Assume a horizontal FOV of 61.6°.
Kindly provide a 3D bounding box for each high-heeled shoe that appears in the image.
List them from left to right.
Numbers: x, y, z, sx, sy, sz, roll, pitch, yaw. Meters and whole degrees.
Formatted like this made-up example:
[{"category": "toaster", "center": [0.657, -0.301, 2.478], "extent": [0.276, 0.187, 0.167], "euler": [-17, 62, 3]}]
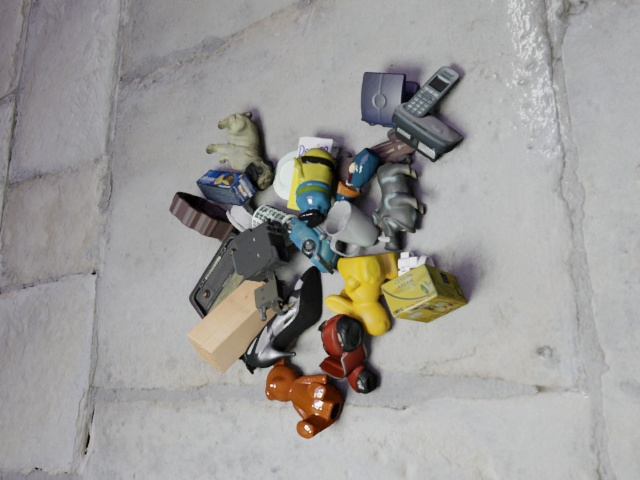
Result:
[{"category": "high-heeled shoe", "center": [-0.084, 0.174, 1.231], "extent": [0.145, 0.086, 0.249], "euler": [-7, 53, 38]}]

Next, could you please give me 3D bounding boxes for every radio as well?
[{"category": "radio", "center": [-0.226, 0.101, 1.353], "extent": [0.131, 0.073, 0.229], "euler": [41, 101, 33]}]

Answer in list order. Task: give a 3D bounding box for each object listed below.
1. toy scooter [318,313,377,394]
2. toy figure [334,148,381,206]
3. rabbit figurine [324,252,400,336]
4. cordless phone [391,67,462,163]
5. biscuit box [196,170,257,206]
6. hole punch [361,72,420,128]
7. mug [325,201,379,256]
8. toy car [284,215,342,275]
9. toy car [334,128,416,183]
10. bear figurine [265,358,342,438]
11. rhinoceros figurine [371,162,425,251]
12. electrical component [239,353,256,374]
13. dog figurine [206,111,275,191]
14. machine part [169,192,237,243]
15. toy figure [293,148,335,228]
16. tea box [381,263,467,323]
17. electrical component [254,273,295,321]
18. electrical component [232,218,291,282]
[{"category": "toy scooter", "center": [0.041, 0.236, 1.129], "extent": [0.135, 0.075, 0.183], "euler": [-2, 111, 49]}, {"category": "toy figure", "center": [0.078, -0.127, 1.179], "extent": [0.154, 0.064, 0.058], "euler": [-58, 14, 23]}, {"category": "rabbit figurine", "center": [0.090, 0.117, 1.126], "extent": [0.162, 0.122, 0.173], "euler": [-13, 90, 33]}, {"category": "cordless phone", "center": [0.255, -0.270, 1.130], "extent": [0.147, 0.088, 0.184], "euler": [38, 80, 18]}, {"category": "biscuit box", "center": [-0.247, -0.137, 1.390], "extent": [0.059, 0.062, 0.203], "euler": [-45, 33, -23]}, {"category": "hole punch", "center": [0.150, -0.315, 1.206], "extent": [0.142, 0.092, 0.115], "euler": [14, 90, 31]}, {"category": "mug", "center": [0.072, -0.016, 1.161], "extent": [0.081, 0.107, 0.109], "euler": [0, 69, 55]}, {"category": "toy car", "center": [-0.003, -0.004, 1.224], "extent": [0.103, 0.109, 0.162], "euler": [-41, 51, -1]}, {"category": "toy car", "center": [0.119, -0.183, 1.214], "extent": [0.202, 0.053, 0.089], "euler": [-22, 64, 28]}, {"category": "bear figurine", "center": [-0.054, 0.327, 1.157], "extent": [0.196, 0.132, 0.120], "euler": [20, 90, 29]}, {"category": "rhinoceros figurine", "center": [0.159, -0.072, 1.135], "extent": [0.112, 0.073, 0.190], "euler": [-5, 85, 21]}, {"category": "electrical component", "center": [-0.143, 0.249, 1.274], "extent": [0.119, 0.047, 0.075], "euler": [-43, 57, -17]}, {"category": "dog figurine", "center": [-0.174, -0.235, 1.400], "extent": [0.191, 0.121, 0.172], "euler": [29, 98, 20]}, {"category": "machine part", "center": [-0.300, -0.060, 1.385], "extent": [0.180, 0.179, 0.056], "euler": [38, 102, 34]}, {"category": "toy figure", "center": [-0.010, -0.119, 1.192], "extent": [0.089, 0.082, 0.180], "euler": [-5, 61, 5]}, {"category": "tea box", "center": [0.201, 0.104, 1.018], "extent": [0.098, 0.169, 0.068], "euler": [-30, 65, 22]}, {"category": "electrical component", "center": [-0.102, 0.126, 1.186], "extent": [0.078, 0.045, 0.102], "euler": [-35, 44, 15]}, {"category": "electrical component", "center": [-0.141, 0.030, 1.232], "extent": [0.134, 0.058, 0.115], "euler": [-32, 60, 27]}]
